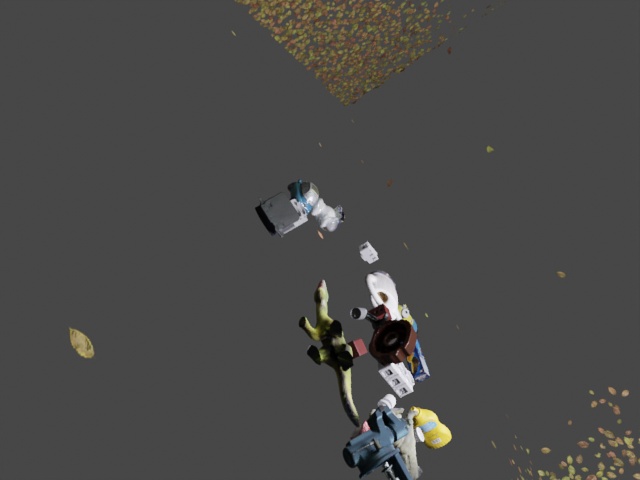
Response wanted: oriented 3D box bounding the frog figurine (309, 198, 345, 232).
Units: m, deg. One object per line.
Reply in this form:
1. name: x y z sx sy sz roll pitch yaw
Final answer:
1. frog figurine: 0.006 -0.105 2.077 0.159 0.120 0.141 14 44 -14

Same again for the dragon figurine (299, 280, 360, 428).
1. dragon figurine: 0.052 0.317 1.503 0.241 0.122 0.414 25 46 -74

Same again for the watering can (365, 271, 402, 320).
1. watering can: 0.289 0.266 2.172 0.344 0.103 0.229 52 19 -19
